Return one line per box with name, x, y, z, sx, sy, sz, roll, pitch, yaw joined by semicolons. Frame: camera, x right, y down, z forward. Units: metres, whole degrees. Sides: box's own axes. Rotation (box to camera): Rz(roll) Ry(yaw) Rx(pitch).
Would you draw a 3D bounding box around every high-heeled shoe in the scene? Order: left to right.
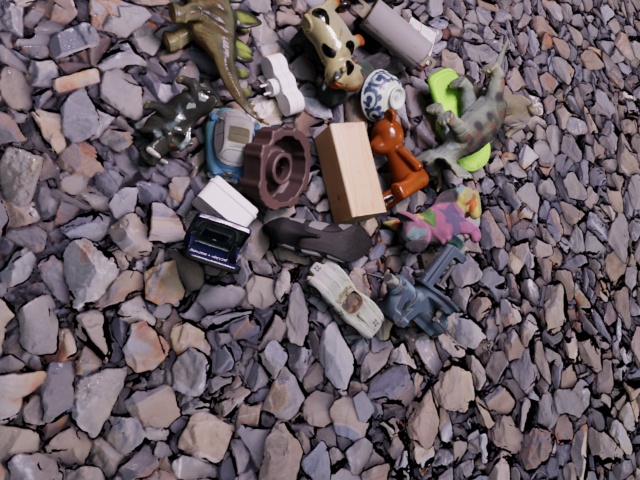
high-heeled shoe;-0.002;-0.003;1.155;0.248;0.145;0.086;13;86;-52

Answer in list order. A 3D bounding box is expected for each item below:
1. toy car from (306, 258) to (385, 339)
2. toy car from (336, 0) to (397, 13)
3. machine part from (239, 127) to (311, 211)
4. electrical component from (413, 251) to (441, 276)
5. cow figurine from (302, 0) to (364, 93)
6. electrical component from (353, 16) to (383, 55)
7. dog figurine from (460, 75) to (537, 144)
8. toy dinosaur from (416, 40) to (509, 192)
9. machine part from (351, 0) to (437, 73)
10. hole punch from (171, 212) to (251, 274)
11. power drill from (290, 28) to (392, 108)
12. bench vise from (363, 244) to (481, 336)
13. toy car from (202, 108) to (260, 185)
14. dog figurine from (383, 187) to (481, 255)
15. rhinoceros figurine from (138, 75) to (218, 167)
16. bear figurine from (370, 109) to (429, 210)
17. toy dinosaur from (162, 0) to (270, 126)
toy car;0.053;0.125;1.140;0.201;0.056;0.073;47;64;-10
toy car;0.108;-0.622;1.337;0.202;0.053;0.089;-18;92;-24
machine part;-0.087;-0.146;1.087;0.179;0.056;0.179;-27;124;-49
electrical component;0.256;0.057;1.273;0.094;0.021;0.063;-10;83;-26
cow figurine;0.030;-0.408;1.157;0.127;0.085;0.194;-41;104;-30
electrical component;0.139;-0.503;1.328;0.119;0.048;0.075;19;72;-21
dog figurine;0.438;-0.359;1.376;0.190;0.172;0.121;40;53;-20
toy dinosaur;0.370;-0.284;1.285;0.405;0.131;0.192;-43;122;-11
machine part;0.181;-0.486;1.273;0.243;0.079;0.079;33;67;-14
hole punch;-0.198;0.006;1.008;0.142;0.116;0.092;16;84;-20
power drill;0.043;-0.433;1.256;0.207;0.086;0.232;48;66;-17
bench vise;0.241;0.097;1.188;0.223;0.129;0.240;41;84;-21
toy car;-0.178;-0.199;1.077;0.109;0.103;0.161;11;72;-22
dog figurine;0.260;-0.052;1.253;0.219;0.108;0.191;11;70;-19
rhinoceros figurine;-0.280;-0.225;1.037;0.112;0.073;0.190;41;82;1
bear figurine;0.161;-0.186;1.229;0.132;0.120;0.195;-32;92;-24
toy dinosaur;-0.224;-0.452;1.111;0.198;0.105;0.471;-13;86;-29
